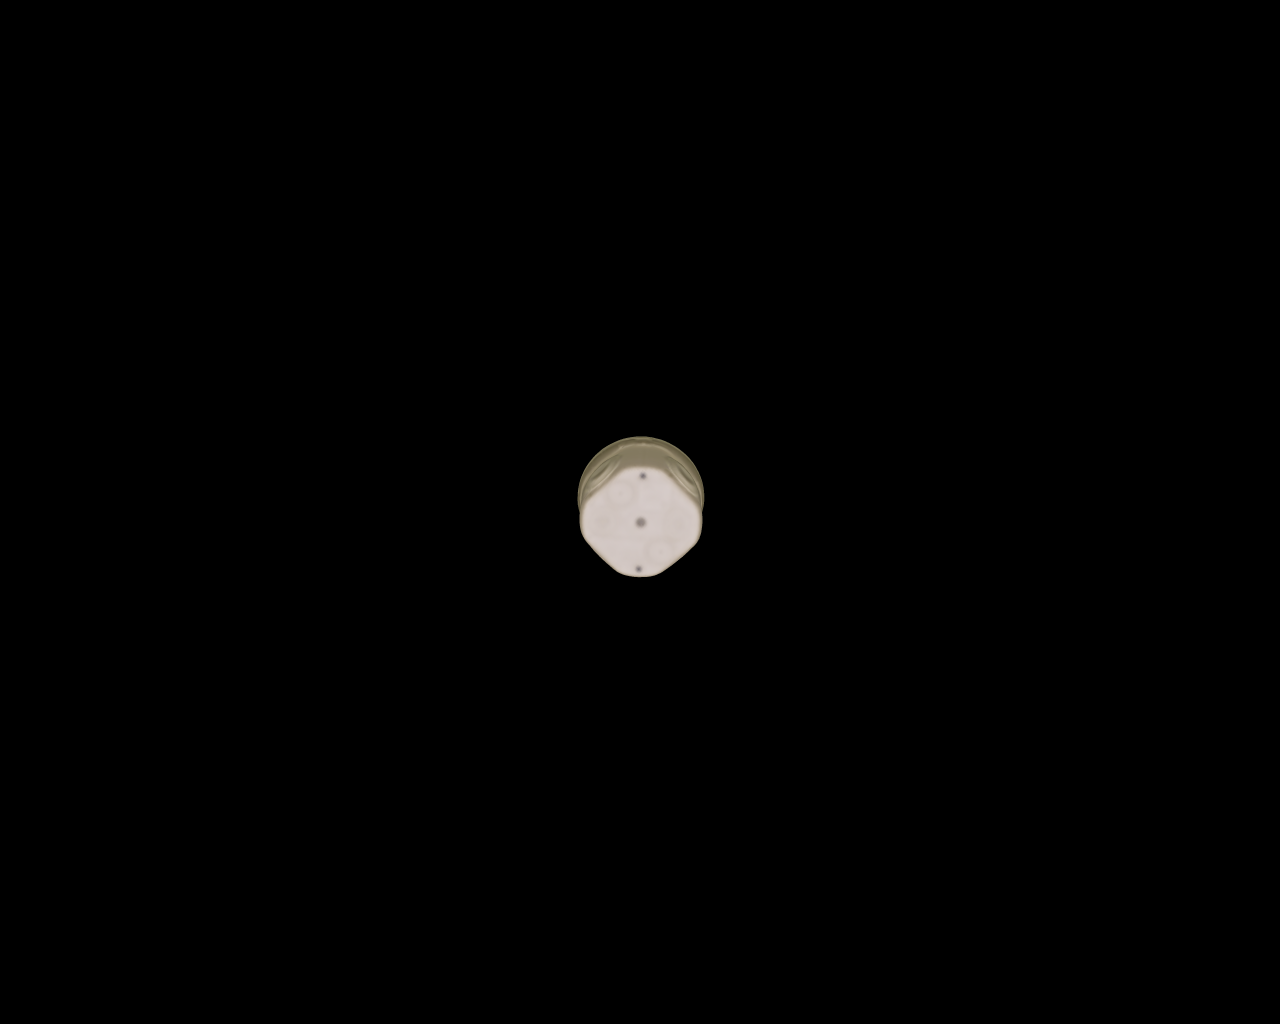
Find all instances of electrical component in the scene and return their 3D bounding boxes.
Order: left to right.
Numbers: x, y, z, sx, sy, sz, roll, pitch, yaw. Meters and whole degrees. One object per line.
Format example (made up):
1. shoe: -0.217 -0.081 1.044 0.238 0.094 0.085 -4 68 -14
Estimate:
1. electrical component: 0.001 -0.003 0.650 0.080 0.080 0.051 0 21 0
